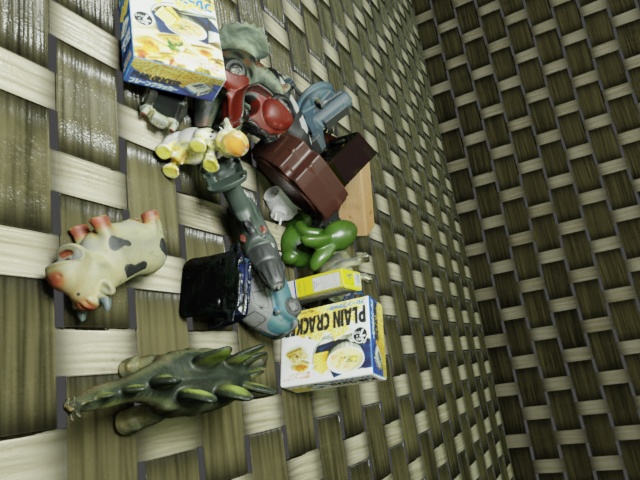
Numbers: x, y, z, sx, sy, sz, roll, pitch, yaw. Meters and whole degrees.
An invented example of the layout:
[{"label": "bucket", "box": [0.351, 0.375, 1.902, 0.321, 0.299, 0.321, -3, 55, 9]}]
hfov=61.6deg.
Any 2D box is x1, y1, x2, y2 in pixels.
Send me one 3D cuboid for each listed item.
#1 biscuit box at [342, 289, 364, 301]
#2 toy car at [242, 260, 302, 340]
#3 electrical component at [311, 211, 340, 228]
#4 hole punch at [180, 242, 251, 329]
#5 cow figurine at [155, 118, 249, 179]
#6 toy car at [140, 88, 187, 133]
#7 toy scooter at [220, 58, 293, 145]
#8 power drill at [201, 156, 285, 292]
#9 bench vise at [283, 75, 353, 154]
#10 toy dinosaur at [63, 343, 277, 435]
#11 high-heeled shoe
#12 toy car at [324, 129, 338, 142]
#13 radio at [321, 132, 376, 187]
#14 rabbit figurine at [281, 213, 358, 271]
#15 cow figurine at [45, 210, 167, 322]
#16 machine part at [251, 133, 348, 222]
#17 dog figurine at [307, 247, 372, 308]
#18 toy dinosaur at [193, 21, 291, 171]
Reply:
[{"label": "biscuit box", "box": [0.057, 0.182, 1.363, 0.062, 0.059, 0.203, 67, 27, -14]}, {"label": "toy car", "box": [-0.112, 0.112, 1.031, 0.103, 0.109, 0.161, 0, 67, -45]}, {"label": "electrical component", "box": [0.012, -0.049, 1.408, 0.134, 0.058, 0.115, 31, 52, -54]}, {"label": "hole punch", "box": [-0.167, 0.089, 0.925, 0.092, 0.116, 0.142, 51, 34, -54]}, {"label": "cow figurine", "box": [-0.195, -0.167, 0.938, 0.098, 0.167, 0.068, -77, 155, -51]}, {"label": "toy car", "box": [-0.272, -0.276, 0.970, 0.073, 0.056, 0.202, 29, 49, -32]}, {"label": "toy scooter", "box": [-0.129, -0.238, 1.006, 0.183, 0.075, 0.135, 35, 57, -37]}, {"label": "power drill", "box": [-0.132, -0.040, 0.975, 0.207, 0.086, 0.232, 62, -2, -41]}, {"label": "bench vise", "box": [-0.045, -0.327, 1.361, 0.241, 0.223, 0.128, 52, 11, 26]}, {"label": "toy dinosaur", "box": [-0.183, 0.193, 0.734, 0.471, 0.199, 0.105, 5, 68, -64]}, {"label": "high-heeled shoe", "box": [-0.081, -0.315, 1.290, 0.145, 0.086, 0.249, 37, 29, -39]}, {"label": "toy car", "box": [0.063, -0.275, 1.637, 0.202, 0.053, 0.089, 7, 59, -58]}, {"label": "radio", "box": [0.037, -0.190, 1.317, 0.073, 0.131, 0.230, 46, -9, -17]}, {"label": "rabbit figurine", "box": [-0.003, -0.004, 1.224, 0.121, 0.170, 0.159, 68, 26, -12]}, {"label": "cow figurine", "box": [-0.291, 0.031, 0.745, 0.195, 0.085, 0.127, -20, 88, -65]}, {"label": "machine part", "box": [-0.048, -0.142, 1.192, 0.087, 0.201, 0.201, -49, 132, -7]}, {"label": "dog figurine", "box": [0.012, 0.095, 1.312, 0.190, 0.173, 0.121, -36, 126, -29]}, {"label": "toy dinosaur", "box": [-0.192, -0.319, 1.102, 0.192, 0.131, 0.405, 49, 38, -18]}]
